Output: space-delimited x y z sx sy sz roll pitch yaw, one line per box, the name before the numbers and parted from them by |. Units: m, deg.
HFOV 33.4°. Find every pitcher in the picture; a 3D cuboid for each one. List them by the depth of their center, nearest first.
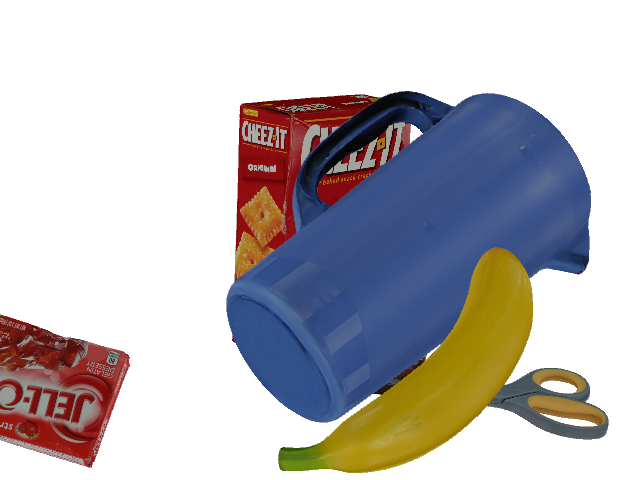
pitcher | 0.051 0.004 0.720 0.242 0.145 0.149 -35 28 -28

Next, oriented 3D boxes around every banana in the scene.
banana | 0.064 0.059 0.543 0.070 0.037 0.197 21 43 35

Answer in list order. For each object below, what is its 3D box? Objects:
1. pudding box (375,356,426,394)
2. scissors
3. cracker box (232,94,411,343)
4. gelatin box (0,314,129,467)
pudding box | 0.058 0.119 1.161 0.113 0.090 0.039 8 24 -5
scissors | 0.154 0.127 0.941 0.202 0.016 0.096 15 28 13
cracker box | 0.004 -0.017 0.954 0.072 0.214 0.163 17 20 40
gelatin box | -0.175 0.096 0.679 0.089 0.073 0.030 17 -22 -1
